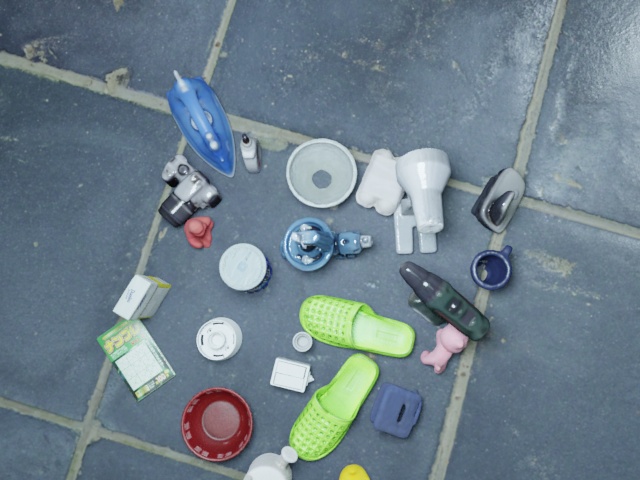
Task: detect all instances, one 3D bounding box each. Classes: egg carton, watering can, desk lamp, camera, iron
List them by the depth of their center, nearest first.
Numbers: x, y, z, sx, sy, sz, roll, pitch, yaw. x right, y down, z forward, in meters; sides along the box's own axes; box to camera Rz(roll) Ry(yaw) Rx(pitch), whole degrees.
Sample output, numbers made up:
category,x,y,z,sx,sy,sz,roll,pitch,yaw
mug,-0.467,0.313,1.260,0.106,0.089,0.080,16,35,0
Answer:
category,x,y,z,sx,sy,sz,roll,pitch,yaw
watering can,-0.113,0.517,1.213,0.101,0.194,0.173,14,83,3
desk lamp,0.229,-0.081,1.283,0.118,0.213,0.203,-3,82,0
camera,-0.326,-0.110,1.346,0.143,0.101,0.137,43,85,6
iron,-0.274,-0.275,1.348,0.118,0.141,0.258,-29,83,-3
egg carton,0.155,-0.137,1.363,0.107,0.069,0.150,22,83,3

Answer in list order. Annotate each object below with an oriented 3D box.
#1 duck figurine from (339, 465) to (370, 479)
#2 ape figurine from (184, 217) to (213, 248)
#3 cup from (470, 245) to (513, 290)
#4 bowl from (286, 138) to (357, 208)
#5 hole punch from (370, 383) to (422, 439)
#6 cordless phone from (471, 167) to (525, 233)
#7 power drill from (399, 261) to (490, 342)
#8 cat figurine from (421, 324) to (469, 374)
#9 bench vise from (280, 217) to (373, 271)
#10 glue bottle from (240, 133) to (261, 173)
category,x,y,z,sx,sy,sz,roll,pitch,yaw
duck figurine,0.078,0.556,1.262,0.077,0.086,0.104,-7,82,0
ape figurine,-0.285,-0.024,1.339,0.076,0.092,0.078,42,85,6
cup,0.392,0.062,1.322,0.091,0.095,0.118,40,84,5
bowl,0.005,-0.152,1.364,0.167,0.075,0.167,0,82,0
hole punch,0.174,0.380,1.282,0.101,0.091,0.109,21,83,3
cordless phone,0.424,-0.100,1.299,0.094,0.185,0.148,27,83,4
power drill,0.257,0.134,1.256,0.229,0.208,0.076,37,84,5
cat figurine,0.288,0.240,1.287,0.067,0.118,0.128,32,84,5
bench vise,0.008,-0.007,1.271,0.207,0.220,0.121,-21,82,-2
glue bottle,-0.163,-0.211,1.323,0.037,0.173,0.078,-4,82,0
